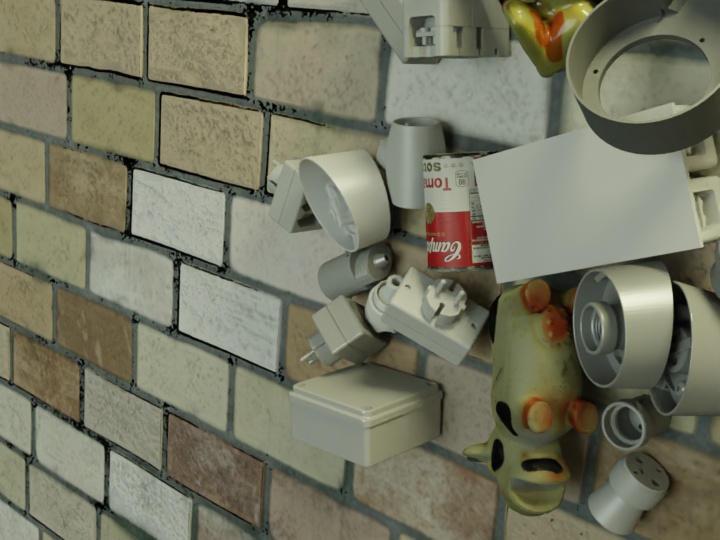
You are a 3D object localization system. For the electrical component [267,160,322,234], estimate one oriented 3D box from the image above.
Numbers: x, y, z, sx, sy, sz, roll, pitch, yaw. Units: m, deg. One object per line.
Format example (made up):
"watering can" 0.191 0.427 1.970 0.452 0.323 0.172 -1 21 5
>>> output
"electrical component" -0.070 -0.086 1.112 0.077 0.047 0.065 40 123 33

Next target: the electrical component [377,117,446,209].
"electrical component" 0.042 -0.103 1.001 0.079 0.043 0.077 27 123 52

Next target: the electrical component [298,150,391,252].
"electrical component" -0.013 -0.067 1.030 0.099 0.064 0.099 164 90 -74

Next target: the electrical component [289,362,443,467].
"electrical component" 0.006 0.137 1.035 0.109 0.109 0.056 13 109 43

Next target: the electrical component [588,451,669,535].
"electrical component" 0.219 0.181 0.876 0.045 0.045 0.055 48 127 28

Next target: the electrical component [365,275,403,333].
"electrical component" 0.029 0.029 1.029 0.043 0.043 0.062 52 151 25

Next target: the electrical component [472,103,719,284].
"electrical component" 0.189 -0.058 0.852 0.186 0.060 0.105 -12 89 45

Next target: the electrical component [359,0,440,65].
"electrical component" 0.053 -0.240 0.962 0.075 0.047 0.083 -48 64 39

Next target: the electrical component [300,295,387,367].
"electrical component" -0.025 0.070 1.062 0.077 0.066 0.047 -36 66 11

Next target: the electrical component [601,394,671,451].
"electrical component" 0.222 0.120 0.861 0.040 0.046 0.040 10 104 44

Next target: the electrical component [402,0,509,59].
"electrical component" 0.082 -0.208 0.910 0.050 0.089 0.055 8 103 44

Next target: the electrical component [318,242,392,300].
"electrical component" 0.000 0.000 1.061 0.081 0.043 0.043 -24 80 45

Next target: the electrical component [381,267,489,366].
"electrical component" 0.072 0.033 0.955 0.083 0.047 0.075 30 148 4

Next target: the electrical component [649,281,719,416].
"electrical component" 0.244 0.060 0.794 0.099 0.064 0.099 -171 90 -74

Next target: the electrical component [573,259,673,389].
"electrical component" 0.204 0.042 0.816 0.099 0.064 0.099 177 90 -77
